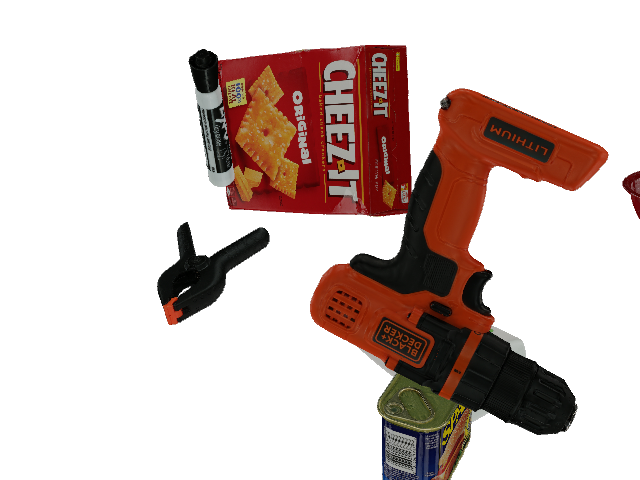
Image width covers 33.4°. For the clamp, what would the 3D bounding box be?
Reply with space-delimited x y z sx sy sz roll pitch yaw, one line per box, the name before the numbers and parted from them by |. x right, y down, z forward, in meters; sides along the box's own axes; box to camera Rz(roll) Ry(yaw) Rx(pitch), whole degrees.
clamp | -0.130 0.033 1.248 0.120 0.039 0.171 -6 38 18

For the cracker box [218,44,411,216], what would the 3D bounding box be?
cracker box | -0.011 -0.110 1.088 0.071 0.164 0.214 -10 10 -44

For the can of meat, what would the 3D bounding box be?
can of meat | 0.086 0.146 0.854 0.057 0.084 0.102 14 37 23

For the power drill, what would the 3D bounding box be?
power drill | 0.106 0.012 0.675 0.184 0.188 0.057 26 11 8

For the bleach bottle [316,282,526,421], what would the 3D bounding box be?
bleach bottle | 0.078 0.091 1.053 0.102 0.068 0.251 -23 31 -32

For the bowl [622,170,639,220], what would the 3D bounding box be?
bowl | 0.370 -0.025 1.021 0.162 0.055 0.162 0 19 0

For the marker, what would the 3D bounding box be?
marker | -0.074 -0.083 0.731 0.020 0.020 0.121 0 -38 3
